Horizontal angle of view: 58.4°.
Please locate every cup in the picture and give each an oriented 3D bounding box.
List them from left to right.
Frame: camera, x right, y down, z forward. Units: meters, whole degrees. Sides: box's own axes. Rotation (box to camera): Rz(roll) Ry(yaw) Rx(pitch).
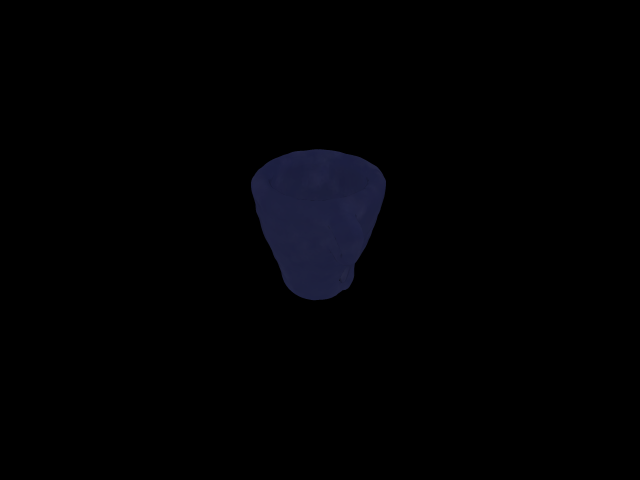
[{"bbox_3d":[0.004,0.001,0.400,0.092,0.095,0.117,-10,34,-15],"label":"cup"}]
